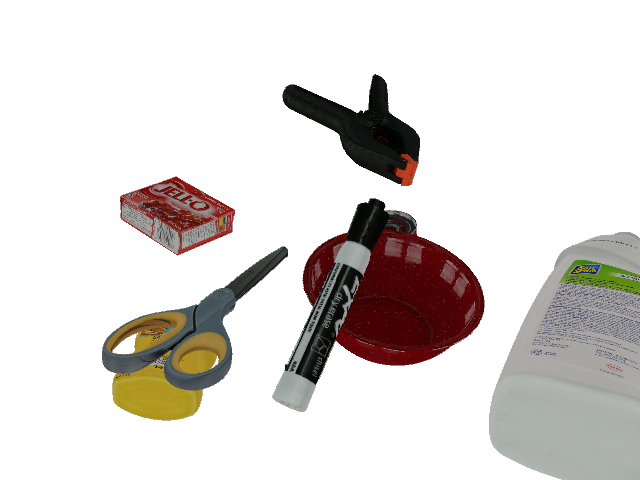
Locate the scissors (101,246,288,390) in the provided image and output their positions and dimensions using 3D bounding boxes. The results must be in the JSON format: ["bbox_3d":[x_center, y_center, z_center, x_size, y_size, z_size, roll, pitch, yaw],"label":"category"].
[{"bbox_3d":[-0.064,0.055,0.772,0.096,0.016,0.201,27,37,36],"label":"scissors"}]

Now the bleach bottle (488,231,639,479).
[{"bbox_3d":[0.187,0.058,0.690,0.103,0.068,0.250,14,29,19],"label":"bleach bottle"}]

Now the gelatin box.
[{"bbox_3d":[-0.140,-0.026,1.042,0.089,0.030,0.073,30,36,32],"label":"gelatin box"}]

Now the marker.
[{"bbox_3d":[0.007,0.032,0.565,0.020,0.121,0.020,22,-16,6],"label":"marker"}]

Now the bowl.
[{"bbox_3d":[0.061,0.060,0.951,0.162,0.055,0.162,6,39,-5],"label":"bowl"}]

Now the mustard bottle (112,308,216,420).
[{"bbox_3d":[-0.170,0.132,1.236,0.096,0.058,0.191,5,26,4],"label":"mustard bottle"}]

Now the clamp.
[{"bbox_3d":[0.037,-0.114,1.069,0.120,0.039,0.171,-10,40,-17],"label":"clamp"}]

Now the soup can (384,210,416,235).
[{"bbox_3d":[0.087,0.023,1.325,0.068,0.102,0.068,-4,33,2],"label":"soup can"}]
